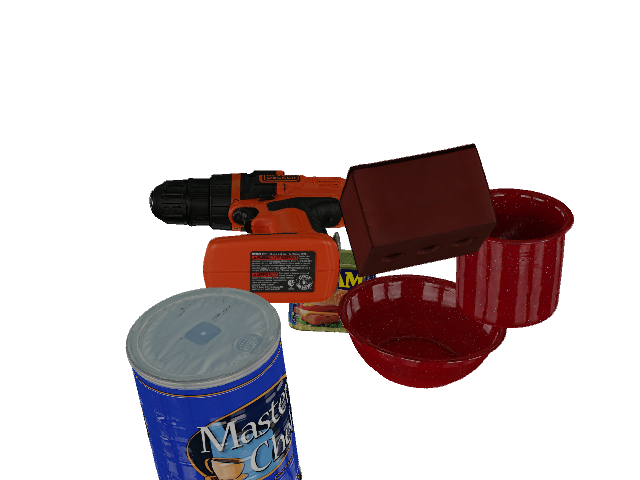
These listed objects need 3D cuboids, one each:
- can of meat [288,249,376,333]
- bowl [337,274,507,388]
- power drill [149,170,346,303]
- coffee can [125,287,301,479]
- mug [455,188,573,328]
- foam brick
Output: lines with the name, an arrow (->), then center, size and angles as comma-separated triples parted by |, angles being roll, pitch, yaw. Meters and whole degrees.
can of meat -> 0.013, 0.057, 1.221 | 0.102, 0.084, 0.057 | 3, 16, -3
bowl -> 0.095, 0.094, 1.029 | 0.162, 0.055, 0.162 | 3, 27, -2
power drill -> -0.058, -0.011, 0.898 | 0.184, 0.057, 0.187 | -2, 23, -3
coffee can -> -0.071, 0.118, 0.737 | 0.103, 0.140, 0.103 | -5, 32, 3
mug -> 0.141, 0.011, 0.846 | 0.093, 0.081, 0.117 | -20, 33, -31
foam brick -> 0.056, -0.017, 0.624 | 0.078, 0.051, 0.053 | -12, -20, -11
